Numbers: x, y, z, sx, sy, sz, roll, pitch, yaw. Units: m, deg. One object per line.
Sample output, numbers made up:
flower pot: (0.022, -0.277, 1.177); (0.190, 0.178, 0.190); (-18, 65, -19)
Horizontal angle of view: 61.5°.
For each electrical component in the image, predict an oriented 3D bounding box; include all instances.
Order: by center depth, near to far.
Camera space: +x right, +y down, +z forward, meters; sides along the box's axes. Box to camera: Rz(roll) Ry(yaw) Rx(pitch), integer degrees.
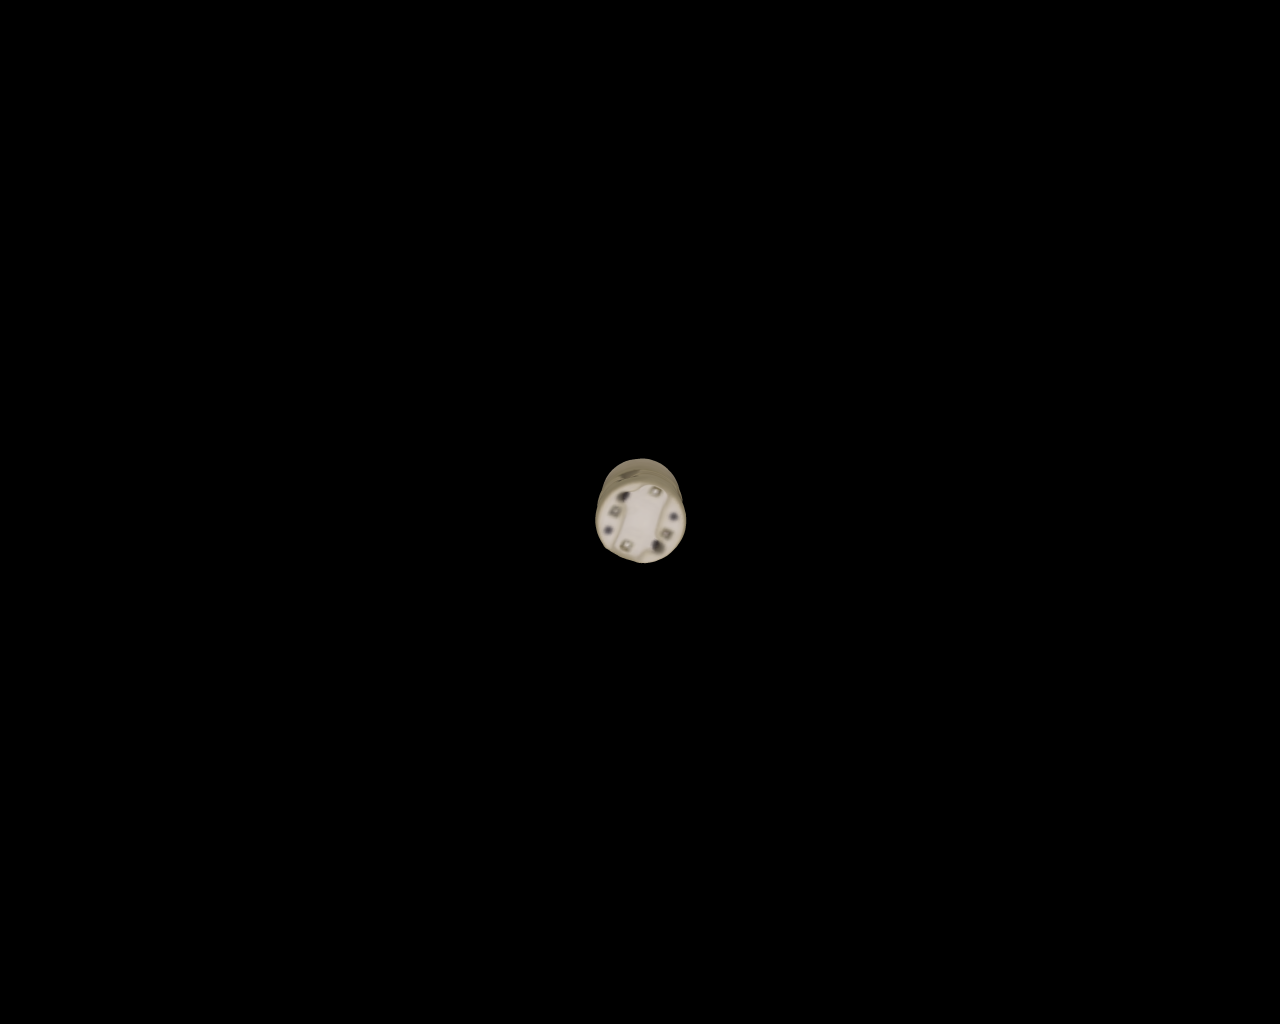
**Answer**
electrical component: (0.001, -0.003, 0.650); (0.055, 0.055, 0.047); (0, 24, 0)
